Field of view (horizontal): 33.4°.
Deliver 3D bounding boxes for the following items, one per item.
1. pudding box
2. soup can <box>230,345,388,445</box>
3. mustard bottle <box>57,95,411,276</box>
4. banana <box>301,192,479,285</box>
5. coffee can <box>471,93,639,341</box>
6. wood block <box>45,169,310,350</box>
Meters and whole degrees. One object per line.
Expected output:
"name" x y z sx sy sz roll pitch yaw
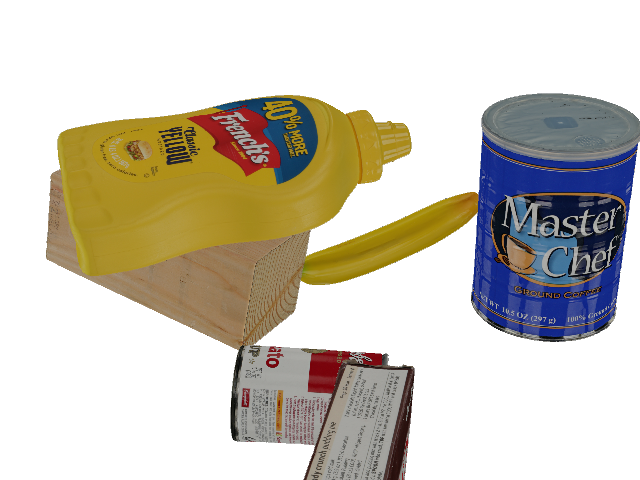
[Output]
"pudding box" 0.015 0.117 0.466 0.039 0.090 0.113 7 23 6
"soup can" -0.006 0.108 0.730 0.102 0.068 0.068 4 0 4
"mustard bottle" -0.043 -0.039 0.587 0.191 0.058 0.096 -11 41 -10
"banana" 0.059 0.004 0.991 0.198 0.037 0.069 -22 -5 9
"coffee can" 0.158 -0.017 0.729 0.103 0.140 0.103 -1 28 0
"wood block" -0.124 0.002 0.912 0.206 0.090 0.090 23 30 21
